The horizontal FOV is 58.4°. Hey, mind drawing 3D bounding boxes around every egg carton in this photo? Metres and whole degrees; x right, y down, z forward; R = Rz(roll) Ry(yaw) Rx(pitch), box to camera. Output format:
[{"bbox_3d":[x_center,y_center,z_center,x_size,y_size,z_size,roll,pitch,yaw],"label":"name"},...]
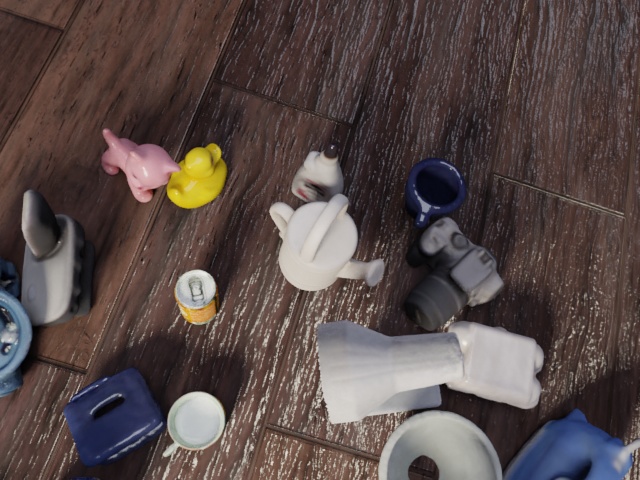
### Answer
[{"bbox_3d":[0.251,0.180,0.835,0.150,0.069,0.107,15,69,-4],"label":"egg carton"}]

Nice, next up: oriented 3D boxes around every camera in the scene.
[{"bbox_3d":[0.183,0.056,0.850,0.137,0.100,0.143,-39,81,-19],"label":"camera"}]

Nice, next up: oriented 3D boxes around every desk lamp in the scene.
[{"bbox_3d":[0.084,0.165,0.735,0.203,0.213,0.118,-4,72,-11],"label":"desk lamp"}]

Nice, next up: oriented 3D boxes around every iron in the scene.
[{"bbox_3d":[0.316,0.344,0.751,0.259,0.141,0.118,-41,82,-19],"label":"iron"}]

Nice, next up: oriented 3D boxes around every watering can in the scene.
[{"bbox_3d":[0.008,0.001,0.789,0.173,0.194,0.101,15,69,-4],"label":"watering can"}]

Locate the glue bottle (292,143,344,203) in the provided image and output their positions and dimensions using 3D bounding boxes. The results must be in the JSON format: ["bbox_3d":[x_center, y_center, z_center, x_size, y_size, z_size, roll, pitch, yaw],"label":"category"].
[{"bbox_3d":[0.004,-0.098,0.834,0.078,0.173,0.037,26,69,0],"label":"glue bottle"}]

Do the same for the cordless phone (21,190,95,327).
[{"bbox_3d":[-0.352,0.026,0.724,0.094,0.185,0.147,-5,72,-11],"label":"cordless phone"}]

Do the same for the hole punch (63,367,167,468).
[{"bbox_3d":[-0.261,0.221,0.722,0.109,0.091,0.101,-31,78,-18],"label":"hole punch"}]

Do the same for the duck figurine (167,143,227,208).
[{"bbox_3d":[-0.183,-0.101,0.850,0.077,0.086,0.105,40,70,6],"label":"duck figurine"}]

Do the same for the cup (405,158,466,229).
[{"bbox_3d":[0.164,-0.057,0.889,0.091,0.095,0.118,26,69,0],"label":"cup"}]

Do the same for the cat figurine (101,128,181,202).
[{"bbox_3d":[-0.261,-0.114,0.824,0.128,0.117,0.067,38,70,5],"label":"cat figurine"}]

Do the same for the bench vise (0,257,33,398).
[{"bbox_3d":[-0.427,0.078,0.675,0.122,0.219,0.207,-30,78,-17],"label":"bench vise"}]

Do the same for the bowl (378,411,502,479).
[{"bbox_3d":[0.152,0.316,0.769,0.167,0.074,0.167,3,71,-9],"label":"bowl"}]
